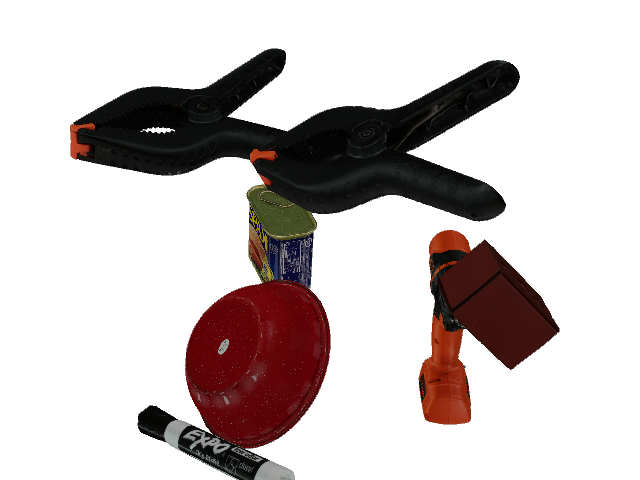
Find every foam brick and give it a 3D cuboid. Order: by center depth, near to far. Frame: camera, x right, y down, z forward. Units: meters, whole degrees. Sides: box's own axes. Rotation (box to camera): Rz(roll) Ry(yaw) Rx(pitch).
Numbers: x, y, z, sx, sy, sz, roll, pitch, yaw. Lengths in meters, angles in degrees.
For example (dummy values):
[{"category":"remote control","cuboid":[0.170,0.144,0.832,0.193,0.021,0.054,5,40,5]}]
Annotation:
[{"category":"foam brick","cuboid":[0.137,0.050,0.824,0.078,0.051,0.053,43,15,-25]}]

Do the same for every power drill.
[{"category":"power drill","cuboid":[0.143,0.102,1.158,0.057,0.188,0.184,4,24,2]}]

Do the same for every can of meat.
[{"category":"can of meat","cuboid":[-0.044,0.000,1.157,0.057,0.084,0.102,-9,37,-17]}]

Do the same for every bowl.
[{"category":"bowl","cuboid":[-0.070,0.102,0.960,0.162,0.162,0.055,0,-22,42]}]

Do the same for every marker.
[{"category":"marker","cuboid":[-0.066,0.125,0.638,0.121,0.020,0.020,16,10,38]}]

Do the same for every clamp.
[{"category":"clamp","cuboid":[0.038,-0.046,0.638,0.172,0.039,0.120,-15,38,19]},{"category":"clamp","cuboid":[-0.083,-0.084,0.814,0.209,0.036,0.165,-16,45,-27]}]
